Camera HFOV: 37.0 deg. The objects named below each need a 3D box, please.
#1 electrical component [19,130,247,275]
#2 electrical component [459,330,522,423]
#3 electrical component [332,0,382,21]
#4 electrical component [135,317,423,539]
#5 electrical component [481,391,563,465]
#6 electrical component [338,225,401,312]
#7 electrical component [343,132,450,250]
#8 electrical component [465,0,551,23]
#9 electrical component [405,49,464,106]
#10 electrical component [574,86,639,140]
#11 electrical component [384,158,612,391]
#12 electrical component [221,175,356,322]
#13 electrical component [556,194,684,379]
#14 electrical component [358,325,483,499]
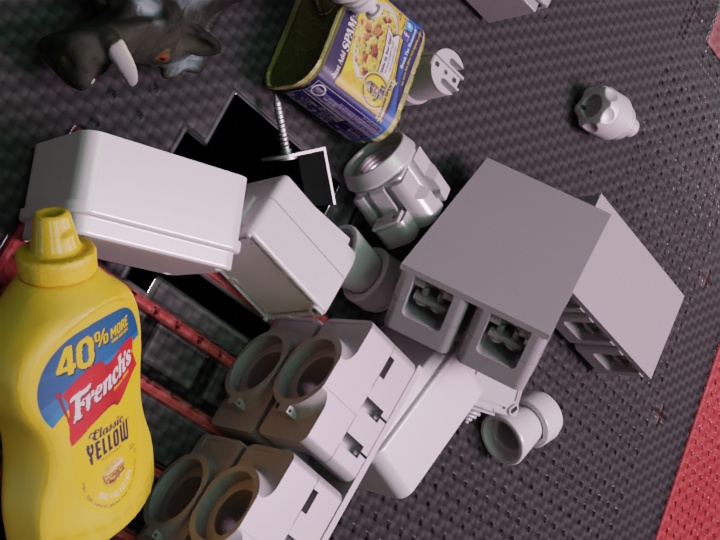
[{"bbox_3d":[-0.132,-0.036,0.633,0.113,0.078,0.057,15,78,-40],"label":"electrical component"},{"bbox_3d":[0.090,0.071,0.838,0.062,0.061,0.096,21,84,-39],"label":"electrical component"},{"bbox_3d":[-0.010,-0.190,0.687,0.078,0.040,0.040,45,62,-44],"label":"electrical component"},{"bbox_3d":[-0.056,0.117,0.680,0.060,0.105,0.186,46,62,-30],"label":"electrical component"},{"bbox_3d":[0.133,0.128,0.880,0.055,0.045,0.045,-24,105,-38],"label":"electrical component"},{"bbox_3d":[0.000,0.000,0.767,0.055,0.045,0.045,36,68,-35],"label":"electrical component"},{"bbox_3d":[0.025,-0.062,0.777,0.057,0.058,0.078,53,39,-24],"label":"electrical component"},{"bbox_3d":[0.103,-0.242,0.842,0.096,0.062,0.061,26,74,-37],"label":"electrical component"},{"bbox_3d":[0.050,-0.146,0.808,0.040,0.046,0.040,0,91,-40],"label":"electrical component"},{"bbox_3d":[0.225,-0.136,0.958,0.062,0.043,0.043,18,79,-40],"label":"electrical component"},{"bbox_3d":[0.102,0.000,0.776,0.186,0.105,0.060,-49,161,-53],"label":"electrical component"},{"bbox_3d":[-0.058,-0.020,0.704,0.096,0.062,0.061,49,54,-29],"label":"electrical component"},{"bbox_3d":[0.205,0.015,0.929,0.150,0.062,0.089,43,64,-32],"label":"electrical component"},{"bbox_3d":[0.023,0.097,0.766,0.113,0.078,0.057,-50,123,-29],"label":"electrical component"}]
